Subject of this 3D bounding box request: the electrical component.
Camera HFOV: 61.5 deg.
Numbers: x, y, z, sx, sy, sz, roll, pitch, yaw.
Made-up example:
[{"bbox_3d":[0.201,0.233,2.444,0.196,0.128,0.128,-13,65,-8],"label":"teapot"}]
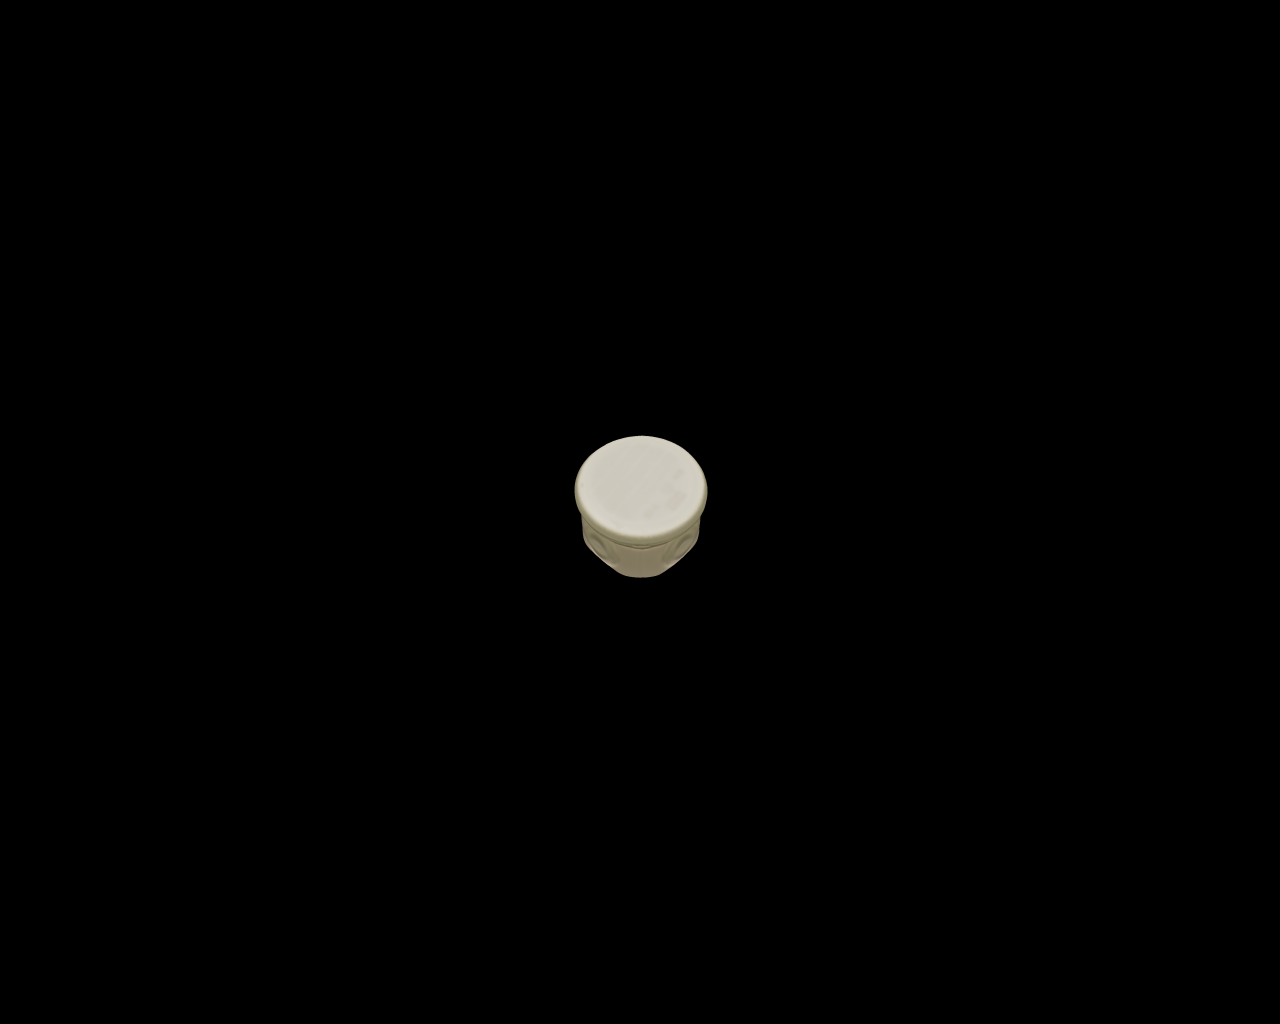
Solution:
[{"bbox_3d":[0.001,-0.003,0.650,0.080,0.080,0.050,0,-36,0],"label":"electrical component"}]
